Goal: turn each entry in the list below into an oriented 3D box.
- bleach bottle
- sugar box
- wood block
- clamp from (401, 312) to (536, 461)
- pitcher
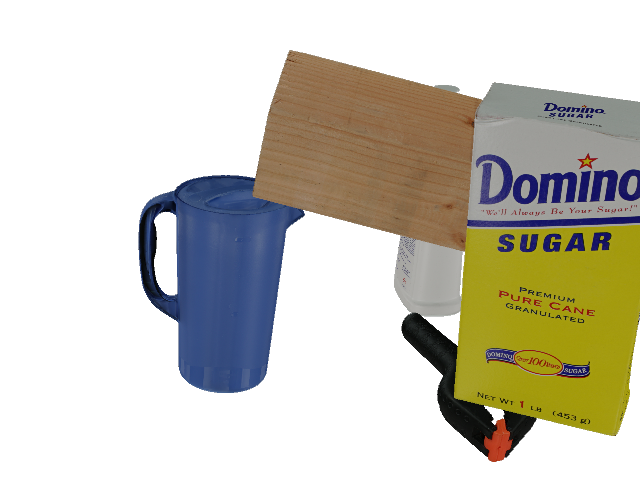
[{"bbox_3d":[0.131,-0.047,1.202,0.068,0.251,0.102,-1,23,-13],"label":"bleach bottle"},{"bbox_3d":[0.122,0.012,0.550,0.093,0.176,0.048,10,35,19],"label":"sugar box"},{"bbox_3d":[0.060,-0.068,0.846,0.206,0.090,0.090,15,44,0],"label":"wood block"},{"bbox_3d":[0.140,0.110,0.858,0.120,0.039,0.171,-6,33,-7],"label":"clamp"},{"bbox_3d":[-0.120,0.052,1.256,0.149,0.243,0.144,21,26,34],"label":"pitcher"}]
